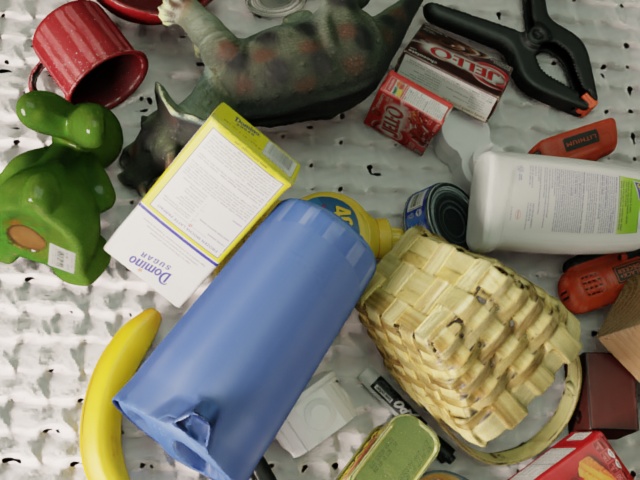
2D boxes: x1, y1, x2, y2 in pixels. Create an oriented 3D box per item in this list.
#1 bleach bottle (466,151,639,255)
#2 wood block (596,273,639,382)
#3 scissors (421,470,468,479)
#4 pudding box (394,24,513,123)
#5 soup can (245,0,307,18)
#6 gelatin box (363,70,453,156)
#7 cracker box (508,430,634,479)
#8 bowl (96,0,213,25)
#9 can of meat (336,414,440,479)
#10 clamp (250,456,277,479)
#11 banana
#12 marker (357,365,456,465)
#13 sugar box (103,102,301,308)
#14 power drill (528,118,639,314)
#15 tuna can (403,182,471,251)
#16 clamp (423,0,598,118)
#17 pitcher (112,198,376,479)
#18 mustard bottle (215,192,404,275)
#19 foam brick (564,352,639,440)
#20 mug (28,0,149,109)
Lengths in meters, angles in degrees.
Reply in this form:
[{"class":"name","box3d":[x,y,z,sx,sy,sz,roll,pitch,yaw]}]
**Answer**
[{"class":"bleach bottle","box3d":[0.275,-0.025,1.046,0.250,0.068,0.102,7,88,-9]},{"class":"wood block","box3d":[0.377,0.124,1.019,0.206,0.091,0.090,45,57,-9]},{"class":"scissors","box3d":[0.167,0.231,1.017,0.201,0.016,0.096,-33,79,-19]},{"class":"pudding box","box3d":[0.141,-0.177,1.124,0.113,0.039,0.090,25,33,5]},{"class":"soup can","box3d":[-0.049,-0.299,1.144,0.068,0.068,0.102,-1,71,-10]},{"class":"gelatin box","box3d":[0.088,-0.128,1.093,0.073,0.089,0.030,30,71,0]},{"class":"cracker box","box3d":[0.209,0.297,0.961,0.213,0.072,0.164,-31,86,-20]},{"class":"bowl","box3d":[-0.183,-0.276,1.106,0.162,0.055,0.162,11,55,-16]},{"class":"can of meat","box3d":[0.058,0.211,0.969,0.057,0.084,0.102,38,69,5]},{"class":"clamp","box3d":[-0.050,0.259,0.956,0.171,0.039,0.120,38,70,5]},{"class":"banana","box3d":[-0.183,0.156,0.975,0.069,0.037,0.198,9,69,-25]},{"class":"marker","box3d":[0.084,0.169,1.023,0.121,0.020,0.020,45,69,7]},{"class":"sugar box","box3d":[-0.108,-0.029,0.961,0.093,0.176,0.048,40,29,-9]},{"class":"power drill","box3d":[0.308,-0.030,1.114,0.184,0.057,0.188,-17,74,-15]},{"class":"tuna can","box3d":[0.124,-0.014,1.068,0.086,0.034,0.086,19,59,-36]},{"class":"clamp","box3d":[0.238,-0.229,1.184,0.210,0.036,0.164,45,70,6]},{"class":"pitcher","box3d":[-0.060,0.087,0.933,0.149,0.145,0.242,18,63,41]},{"class":"mustard bottle","box3d":[-0.007,0.001,1.047,0.191,0.058,0.096,-2,74,-11]},{"class":"foam brick","box3d":[0.275,0.153,1.044,0.051,0.053,0.078,4,69,-8]},{"class":"mug","box3d":[-0.240,-0.176,1.061,0.117,0.093,0.081,-40,74,7]}]
